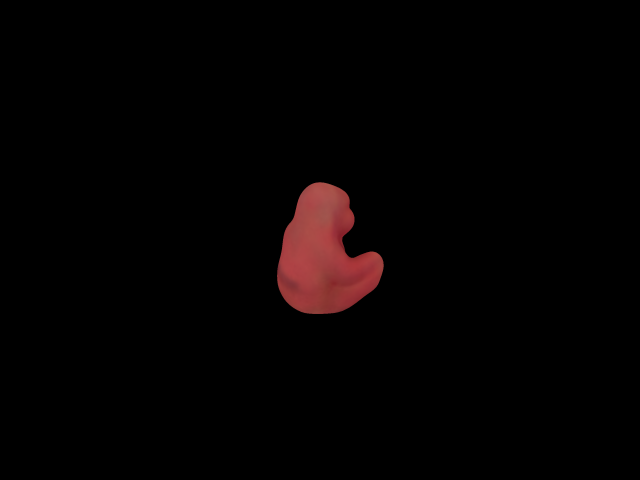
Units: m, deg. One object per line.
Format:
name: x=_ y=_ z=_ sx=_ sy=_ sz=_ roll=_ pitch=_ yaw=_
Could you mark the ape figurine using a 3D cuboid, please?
ape figurine: x=0.004 y=0.001 z=0.400 sx=0.076 sy=0.092 sz=0.077 roll=-22 pitch=45 yaw=-23
